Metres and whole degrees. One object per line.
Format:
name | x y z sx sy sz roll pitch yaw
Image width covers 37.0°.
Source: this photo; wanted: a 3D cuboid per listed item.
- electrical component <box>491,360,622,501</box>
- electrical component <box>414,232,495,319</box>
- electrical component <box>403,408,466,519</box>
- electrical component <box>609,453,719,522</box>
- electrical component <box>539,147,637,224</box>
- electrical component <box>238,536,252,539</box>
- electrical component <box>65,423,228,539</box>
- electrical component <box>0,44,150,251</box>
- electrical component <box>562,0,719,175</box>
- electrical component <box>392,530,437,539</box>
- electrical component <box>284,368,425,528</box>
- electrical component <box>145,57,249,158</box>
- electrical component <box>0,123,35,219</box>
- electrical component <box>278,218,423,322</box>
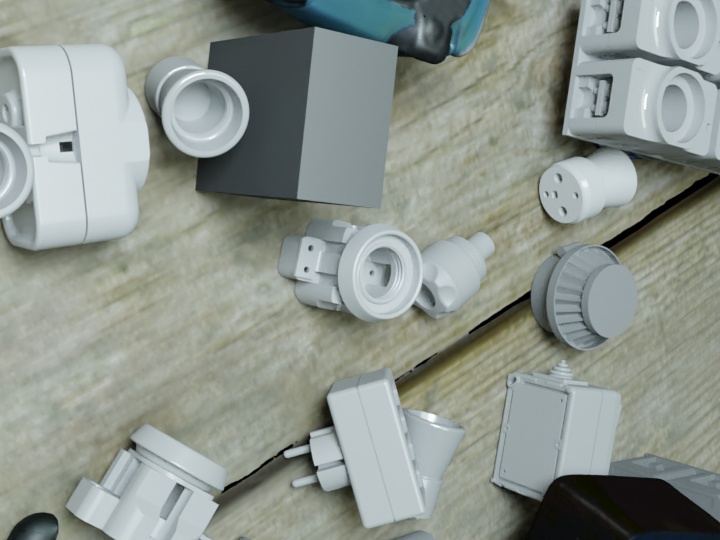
electrical component | 0.141 0.111 0.753 0.061 0.062 0.096 9 90 -37
electrical component | 0.061 -0.001 0.692 0.062 0.043 0.043 -38 116 -28
electrical component | 0.038 0.127 0.693 0.044 0.044 0.065 17 91 -37
electrical component | 0.234 0.245 0.811 0.060 0.105 0.186 -1 96 -36
electrical component | 0.160 -0.059 0.757 0.055 0.045 0.045 -20 107 -33
electrical component | -0.072 0.187 0.619 0.044 0.044 0.065 51 62 -29
electrical component | -0.107 0.119 0.574 0.078 0.058 0.057 37 76 -29
electrical component | -0.142 -0.061 0.527 0.059 0.054 0.095 -11 102 -35
electrical component | 0.234 -0.130 0.748 0.186 0.060 0.105 7 92 -37
electrical component | 0.014 0.213 0.683 0.077 0.044 0.079 -10 110 -36
electrical component | -0.007 0.111 0.650 0.076 0.047 0.083 -16 93 4
electrical component | -0.088 -0.088 0.556 0.044 0.065 0.044 -9 115 -21
electrical component | -0.182 -0.046 0.492 0.044 0.065 0.044 -5 99 -36
electrical component | 0.000 0.000 0.638 0.078 0.057 0.058 13 88 -37
